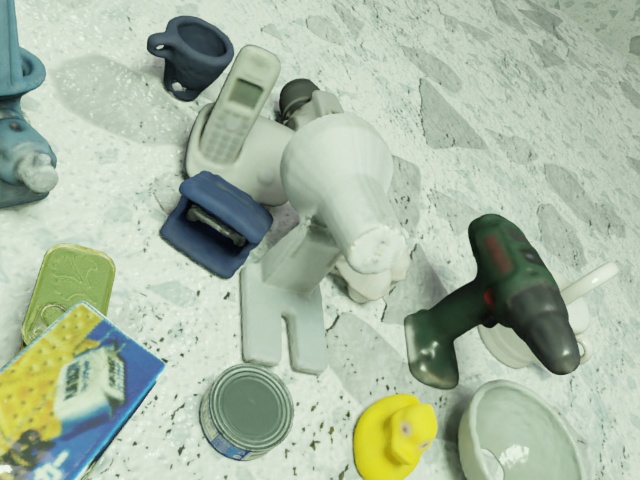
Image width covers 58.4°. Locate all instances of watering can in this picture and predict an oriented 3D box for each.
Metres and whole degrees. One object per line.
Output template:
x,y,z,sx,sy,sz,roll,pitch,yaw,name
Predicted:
0.308,0.082,0.773,0.173,0.193,0.101,43,41,3,watering can

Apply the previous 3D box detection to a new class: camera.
0.002,-0.174,0.839,0.144,0.100,0.136,6,52,-33,camera

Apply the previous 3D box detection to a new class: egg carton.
0.044,0.007,0.737,0.150,0.069,0.107,48,42,9,egg carton

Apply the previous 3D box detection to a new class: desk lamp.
0.006,0.002,0.604,0.118,0.213,0.203,14,48,-27,desk lamp

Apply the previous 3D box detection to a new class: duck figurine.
0.088,0.197,0.593,0.077,0.086,0.105,38,41,-2,duck figurine

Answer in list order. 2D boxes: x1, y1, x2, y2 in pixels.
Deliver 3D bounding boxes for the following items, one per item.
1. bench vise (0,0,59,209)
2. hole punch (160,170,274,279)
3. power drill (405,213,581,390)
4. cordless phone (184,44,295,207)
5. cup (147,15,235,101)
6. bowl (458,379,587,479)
-0.283,-0.148,0.516,0.207,0.219,0.122,40,41,0,bench vise
-0.109,-0.032,0.641,0.109,0.091,0.101,35,42,-7,hole punch
0.191,0.089,0.669,0.076,0.208,0.229,19,46,-22,power drill
-0.071,-0.134,0.687,0.148,0.184,0.094,14,47,-27,cordless phone
-0.182,-0.232,0.758,0.118,0.094,0.091,-14,64,-43,cup
0.215,0.250,0.649,0.168,0.074,0.167,20,45,-21,bowl
